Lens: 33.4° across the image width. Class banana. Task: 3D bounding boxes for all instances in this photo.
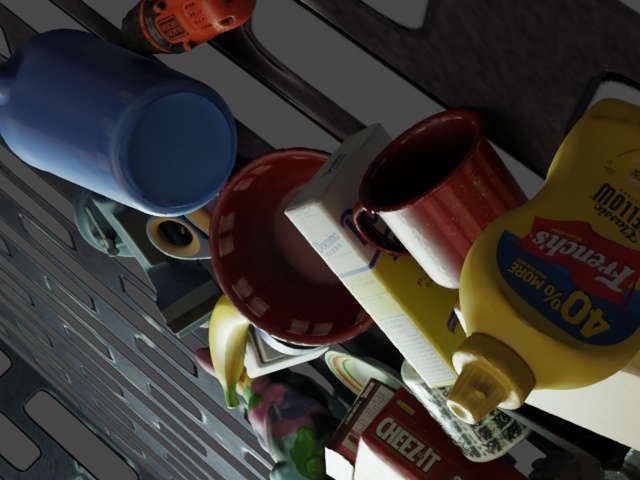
[{"bbox_3d":[-0.079,0.088,1.018,0.070,0.037,0.198,57,156,26],"label":"banana"}]

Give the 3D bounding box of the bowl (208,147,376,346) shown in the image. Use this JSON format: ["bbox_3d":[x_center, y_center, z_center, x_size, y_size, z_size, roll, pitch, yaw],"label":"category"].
[{"bbox_3d":[-0.006,0.001,0.859,0.162,0.162,0.055,42,-158,5],"label":"bowl"}]

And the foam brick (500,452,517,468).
[{"bbox_3d":[0.141,0.209,1.044,0.078,0.053,0.051,48,158,-9],"label":"foam brick"}]

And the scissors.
[{"bbox_3d":[-0.082,0.023,0.990,0.096,0.016,0.201,-30,109,22],"label":"scissors"}]

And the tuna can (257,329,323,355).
[{"bbox_3d":[-0.021,0.067,1.025,0.086,0.086,0.034,43,159,3],"label":"tuna can"}]

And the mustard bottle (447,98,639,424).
[{"bbox_3d":[0.127,0.018,0.541,0.096,0.191,0.058,39,158,10],"label":"mustard bottle"}]

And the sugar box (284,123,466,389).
[{"bbox_3d":[0.062,0.012,0.771,0.048,0.093,0.176,-17,118,49],"label":"sugar box"}]

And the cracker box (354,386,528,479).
[{"bbox_3d":[0.112,0.249,0.997,0.164,0.072,0.214,35,155,19],"label":"cracker box"}]

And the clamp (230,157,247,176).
[{"bbox_3d":[-0.024,-0.007,0.964,0.172,0.039,0.120,41,154,23],"label":"clamp"}]

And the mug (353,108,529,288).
[{"bbox_3d":[0.075,-0.020,0.688,0.117,0.093,0.081,-22,122,33],"label":"mug"}]

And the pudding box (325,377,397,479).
[{"bbox_3d":[0.044,0.197,1.076,0.039,0.090,0.113,29,159,16],"label":"pudding box"}]

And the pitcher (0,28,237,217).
[{"bbox_3d":[-0.162,-0.097,0.898,0.243,0.149,0.145,25,142,52],"label":"pitcher"}]

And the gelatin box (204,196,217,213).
[{"bbox_3d":[-0.083,-0.017,1.026,0.089,0.030,0.073,50,-178,-12],"label":"gelatin box"}]

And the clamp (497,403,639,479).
[{"bbox_3d":[0.223,0.165,0.824,0.165,0.036,0.210,4,141,40],"label":"clamp"}]

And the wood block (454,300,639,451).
[{"bbox_3d":[0.197,0.067,0.647,0.206,0.090,0.090,19,147,45],"label":"wood block"}]

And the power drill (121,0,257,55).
[{"bbox_3d":[-0.141,-0.217,0.769,0.187,0.057,0.185,50,156,-21],"label":"power drill"}]
